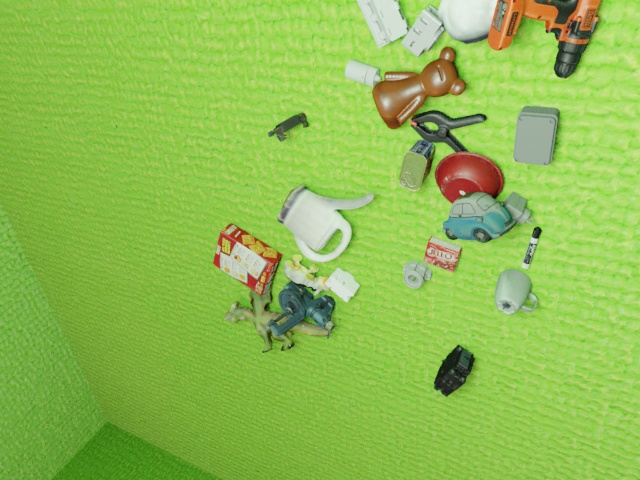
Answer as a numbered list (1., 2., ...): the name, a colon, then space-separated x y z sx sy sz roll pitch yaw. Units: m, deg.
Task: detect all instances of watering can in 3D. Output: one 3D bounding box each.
1. watering can: 0.004 -0.073 1.455 0.225 0.106 0.340 39 135 5

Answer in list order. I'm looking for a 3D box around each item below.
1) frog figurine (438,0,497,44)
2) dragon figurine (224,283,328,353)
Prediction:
1. frog figurine: 0.287 -0.466 0.985 0.138 0.124 0.157 10 141 51
2. dragon figurine: -0.169 0.259 1.821 0.407 0.124 0.241 -17 103 30
